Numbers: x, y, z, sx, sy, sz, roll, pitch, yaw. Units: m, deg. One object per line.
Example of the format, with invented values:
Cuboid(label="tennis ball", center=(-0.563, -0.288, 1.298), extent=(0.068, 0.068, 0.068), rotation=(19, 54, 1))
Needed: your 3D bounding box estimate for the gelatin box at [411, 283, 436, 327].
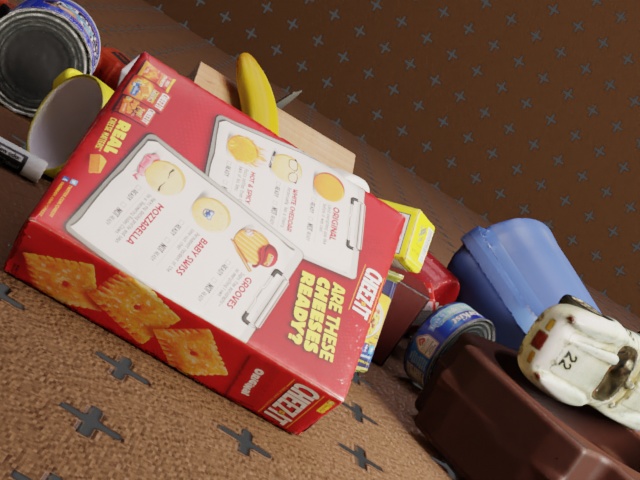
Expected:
Cuboid(label="gelatin box", center=(0.066, 0.062, 1.027), extent=(0.089, 0.030, 0.073), rotation=(0, 10, 4))

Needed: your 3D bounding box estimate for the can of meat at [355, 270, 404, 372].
Cuboid(label="can of meat", center=(0.008, 0.051, 0.820), extent=(0.058, 0.084, 0.101), rotation=(15, -5, 44))

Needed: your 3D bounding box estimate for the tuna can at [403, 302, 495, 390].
Cuboid(label="tuna can", center=(0.116, 0.099, 0.958), extent=(0.034, 0.086, 0.086), rotation=(39, 11, 36))

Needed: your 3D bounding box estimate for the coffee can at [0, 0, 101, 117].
Cuboid(label="coffee can", center=(-0.272, -0.184, 1.052), extent=(0.102, 0.103, 0.140), rotation=(30, 11, -16))

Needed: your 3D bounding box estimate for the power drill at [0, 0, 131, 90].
Cuboid(label="power drill", center=(-0.297, -0.214, 1.245), extent=(0.187, 0.057, 0.185), rotation=(23, 14, -45))

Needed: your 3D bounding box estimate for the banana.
Cuboid(label="banana", center=(-0.071, -0.111, 1.085), extent=(0.069, 0.037, 0.197), rotation=(44, 38, -32))

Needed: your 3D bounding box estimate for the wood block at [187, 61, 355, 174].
Cuboid(label="wood block", center=(-0.073, -0.090, 1.170), extent=(0.206, 0.091, 0.090), rotation=(29, 47, -21))

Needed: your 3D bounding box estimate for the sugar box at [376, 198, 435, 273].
Cuboid(label="sugar box", center=(-0.003, -0.021, 0.840), extent=(0.176, 0.048, 0.093), rotation=(18, -4, 14))

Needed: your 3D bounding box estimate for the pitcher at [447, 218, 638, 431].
Cuboid(label="pitcher", center=(0.228, 0.096, 1.093), extent=(0.149, 0.145, 0.243), rotation=(-3, 42, -23))

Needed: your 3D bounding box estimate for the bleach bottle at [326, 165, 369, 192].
Cuboid(label="bleach bottle", center=(-0.086, -0.068, 0.969), extent=(0.251, 0.068, 0.102), rotation=(22, 1, 17))

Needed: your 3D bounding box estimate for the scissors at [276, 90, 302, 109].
Cuboid(label="scissors", center=(-0.104, -0.130, 1.218), extent=(0.096, 0.202, 0.016), rotation=(8, 65, -23))

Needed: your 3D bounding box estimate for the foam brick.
Cuboid(label="foam brick", center=(0.054, 0.064, 0.960), extent=(0.051, 0.078, 0.053), rotation=(32, 12, -10))

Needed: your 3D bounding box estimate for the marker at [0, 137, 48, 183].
Cuboid(label="marker", center=(-0.267, -0.081, 0.819), extent=(0.121, 0.020, 0.020), rotation=(30, 11, -16))

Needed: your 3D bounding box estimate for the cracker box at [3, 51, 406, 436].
Cuboid(label="cracker box", center=(-0.066, 0.002, 0.688), extent=(0.213, 0.072, 0.164), rotation=(32, 49, -11))

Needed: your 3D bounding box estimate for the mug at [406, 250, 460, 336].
Cuboid(label="mug", center=(0.093, 0.054, 1.134), extent=(0.082, 0.093, 0.117), rotation=(45, -21, 28))
